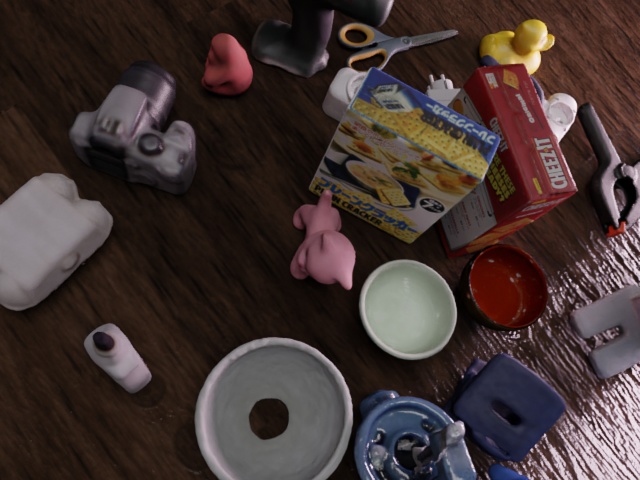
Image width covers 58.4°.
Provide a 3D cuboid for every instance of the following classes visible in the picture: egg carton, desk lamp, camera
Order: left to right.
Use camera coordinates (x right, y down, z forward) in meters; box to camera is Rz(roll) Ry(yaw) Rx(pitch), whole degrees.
[{"bbox_3d":[-0.313,0.001,0.637,0.107,0.069,0.150,38,68,1],"label":"egg carton"},{"bbox_3d":[-0.210,-0.146,0.692,0.143,0.100,0.137,19,69,-6],"label":"camera"},{"bbox_3d":[0.469,0.088,0.714,0.203,0.213,0.118,-20,77,-18],"label":"desk lamp"}]

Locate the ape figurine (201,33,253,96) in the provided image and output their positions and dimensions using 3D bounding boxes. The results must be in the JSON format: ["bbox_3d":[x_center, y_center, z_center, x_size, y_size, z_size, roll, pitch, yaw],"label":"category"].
[{"bbox_3d":[-0.123,-0.235,0.747,0.076,0.092,0.078,39,68,2],"label":"ape figurine"}]

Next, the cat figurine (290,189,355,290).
[{"bbox_3d":[0.006,0.002,0.685,0.067,0.117,0.128,4,71,-12],"label":"cat figurine"}]

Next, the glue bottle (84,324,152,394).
[{"bbox_3d":[-0.205,0.112,0.569,0.037,0.173,0.078,-41,85,-21],"label":"glue bottle"}]

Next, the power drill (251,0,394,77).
[{"bbox_3d":[-0.030,-0.308,0.730,0.230,0.208,0.075,17,69,-7],"label":"power drill"}]

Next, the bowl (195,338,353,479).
[{"bbox_3d":[-0.053,0.195,0.630,0.167,0.074,0.167,4,71,-12],"label":"bowl"}]

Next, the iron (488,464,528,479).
[{"bbox_3d":[0.288,0.361,0.620,0.258,0.141,0.119,36,68,1],"label":"iron"}]

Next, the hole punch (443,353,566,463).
[{"bbox_3d":[0.219,0.203,0.683,0.108,0.091,0.101,38,68,1],"label":"hole punch"}]

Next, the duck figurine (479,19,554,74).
[{"bbox_3d":[0.303,-0.300,0.872,0.105,0.086,0.077,7,71,-11],"label":"duck figurine"}]

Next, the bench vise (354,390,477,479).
[{"bbox_3d":[0.117,0.249,0.575,0.122,0.219,0.207,-27,80,-20],"label":"bench vise"}]

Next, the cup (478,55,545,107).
[{"bbox_3d":[0.249,-0.196,0.820,0.092,0.095,0.117,-28,80,-20],"label":"cup"}]
